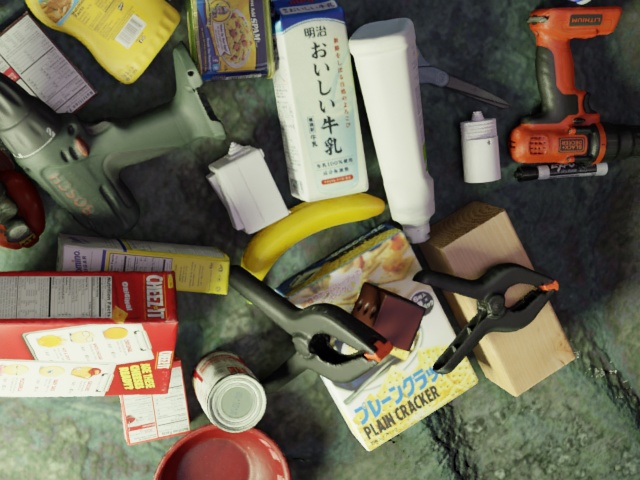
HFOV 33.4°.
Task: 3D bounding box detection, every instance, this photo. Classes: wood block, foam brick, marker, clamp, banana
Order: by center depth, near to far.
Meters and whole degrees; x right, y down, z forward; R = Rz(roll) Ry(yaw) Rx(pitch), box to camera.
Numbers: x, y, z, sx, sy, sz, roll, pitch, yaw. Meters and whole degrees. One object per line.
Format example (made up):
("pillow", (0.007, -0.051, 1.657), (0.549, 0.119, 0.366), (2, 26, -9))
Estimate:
("clamp", (-0.012, 0.116, 1.161), (0.036, 0.210, 0.164), (-38, 128, -41))
("foam brick", (0.072, 0.083, 1.165), (0.051, 0.078, 0.053), (21, 90, -18))
("clamp", (0.182, 0.064, 1.190), (0.171, 0.039, 0.120), (-26, 110, -16))
("banana", (-0.019, -0.009, 1.220), (0.197, 0.037, 0.069), (-34, 127, -6))
("wood block", (0.207, 0.067, 1.266), (0.090, 0.090, 0.206), (-31, 106, -9))
("marker", (0.293, -0.084, 1.303), (0.121, 0.020, 0.020), (-5, 100, -15))

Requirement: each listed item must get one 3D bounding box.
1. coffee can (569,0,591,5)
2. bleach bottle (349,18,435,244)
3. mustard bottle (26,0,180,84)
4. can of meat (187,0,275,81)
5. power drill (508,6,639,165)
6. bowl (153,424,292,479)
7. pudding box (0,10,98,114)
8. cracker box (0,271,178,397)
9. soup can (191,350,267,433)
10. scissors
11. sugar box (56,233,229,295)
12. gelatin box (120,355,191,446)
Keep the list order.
("coffee can", (0.251, -0.336, 1.207), (0.140, 0.103, 0.103), (13, 95, -17))
("bleach bottle", (0.089, -0.113, 1.188), (0.068, 0.102, 0.251), (-6, 111, 14))
("mustard bottle", (-0.246, -0.254, 1.102), (0.191, 0.058, 0.096), (37, 92, -18))
("can of meat", (-0.097, -0.222, 1.151), (0.083, 0.057, 0.102), (-7, 100, -13))
("power drill", (0.316, -0.183, 1.274), (0.184, 0.057, 0.188), (-3, 99, -15))
("bowl", (-0.117, 0.279, 1.224), (0.162, 0.055, 0.162), (-3, 100, -16))
("pudding box", (-0.301, -0.167, 1.111), (0.090, 0.039, 0.113), (-41, 109, -7))
("cracker box", (-0.258, 0.097, 1.095), (0.213, 0.164, 0.072), (0, 57, -12))
("soup can", (-0.102, 0.167, 1.187), (0.068, 0.102, 0.068), (-2, 99, -16))
("scissors", (0.122, -0.176, 1.242), (0.201, 0.016, 0.096), (35, 90, -18))
("sugar box", (-0.191, 0.026, 1.144), (0.176, 0.093, 0.048), (3, 97, -16))
("gelatin box", (-0.188, 0.181, 1.202), (0.073, 0.030, 0.089), (-10, 100, -16))
